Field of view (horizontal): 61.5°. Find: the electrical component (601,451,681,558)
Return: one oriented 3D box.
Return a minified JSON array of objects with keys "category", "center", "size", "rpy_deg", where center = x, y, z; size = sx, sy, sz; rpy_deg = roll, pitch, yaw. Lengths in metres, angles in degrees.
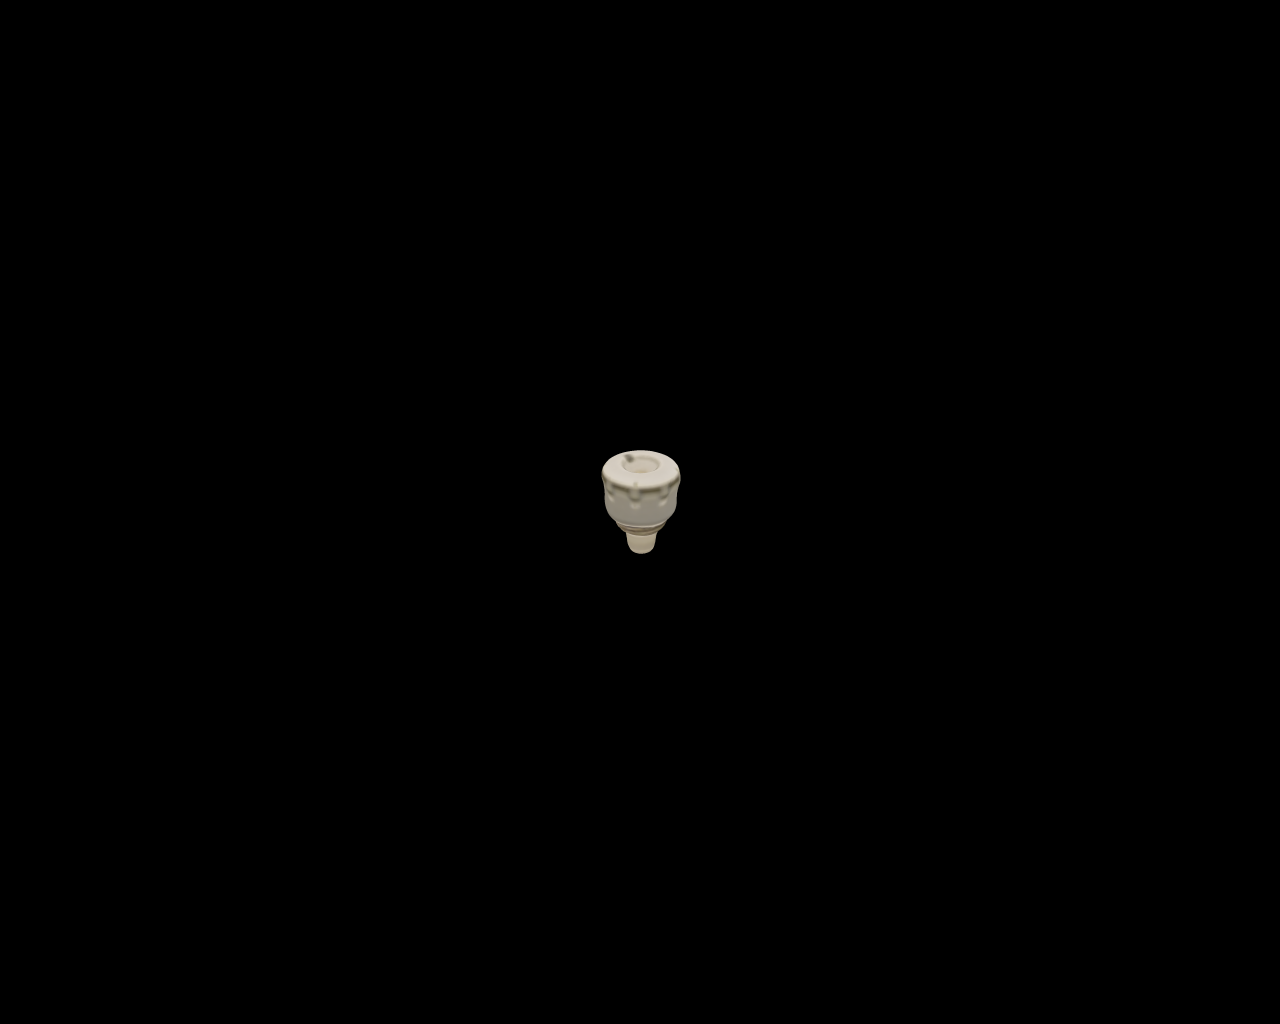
[{"category":"electrical component","center":[0.001,-0.003,0.650],"size":[0.048,0.062,0.048],"rpy_deg":[0,30,0]}]
